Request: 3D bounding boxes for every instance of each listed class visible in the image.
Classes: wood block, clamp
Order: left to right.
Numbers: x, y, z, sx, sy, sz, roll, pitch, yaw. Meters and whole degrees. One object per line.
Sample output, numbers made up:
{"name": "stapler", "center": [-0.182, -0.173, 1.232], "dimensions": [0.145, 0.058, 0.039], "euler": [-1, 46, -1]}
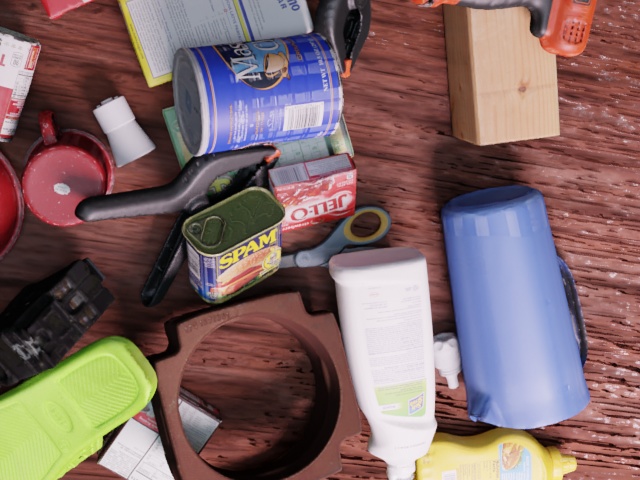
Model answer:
{"name": "clamp", "center": [-0.128, -0.028, 1.076], "dimensions": [0.209, 0.036, 0.164], "euler": [-32, 140, -14]}
{"name": "clamp", "center": [0.033, -0.253, 1.069], "dimensions": [0.120, 0.039, 0.171], "euler": [-24, 129, -42]}
{"name": "wood block", "center": [0.182, -0.208, 1.089], "dimensions": [0.090, 0.090, 0.206], "euler": [-8, 103, -9]}

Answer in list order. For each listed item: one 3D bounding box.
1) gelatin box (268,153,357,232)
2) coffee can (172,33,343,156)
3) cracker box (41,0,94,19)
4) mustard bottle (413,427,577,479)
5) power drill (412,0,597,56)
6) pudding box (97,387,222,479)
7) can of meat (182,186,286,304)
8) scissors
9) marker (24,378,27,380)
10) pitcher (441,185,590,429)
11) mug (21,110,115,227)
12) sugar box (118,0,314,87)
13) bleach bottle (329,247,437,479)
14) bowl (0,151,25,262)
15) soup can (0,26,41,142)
{"name": "gelatin box", "center": [-0.007, -0.048, 1.101], "dimensions": [0.089, 0.030, 0.073], "euler": [-13, 142, -10]}
{"name": "coffee can", "center": [-0.061, -0.141, 1.028], "dimensions": [0.140, 0.103, 0.103], "euler": [-10, 104, -20]}
{"name": "cracker box", "center": [-0.192, -0.327, 1.012], "dimensions": [0.213, 0.072, 0.164], "euler": [-24, 104, -2]}
{"name": "mustard bottle", "center": [0.197, 0.261, 1.210], "dimensions": [0.191, 0.058, 0.096], "euler": [-3, 103, -9]}
{"name": "power drill", "center": [0.183, -0.275, 0.997], "dimensions": [0.187, 0.057, 0.184], "euler": [7, 101, -12]}
{"name": "pudding box", "center": [-0.173, 0.212, 1.148], "dimensions": [0.090, 0.039, 0.113], "euler": [34, 95, -16]}
{"name": "can of meat", "center": [-0.086, 0.007, 1.074], "dimensions": [0.102, 0.057, 0.084], "euler": [-29, 147, -25]}
{"name": "scissors", "center": [-0.008, 0.001, 1.142], "dimensions": [0.201, 0.016, 0.096], "euler": [8, 99, -11]}
{"name": "marker", "center": [-0.283, 0.154, 1.127], "dimensions": [0.121, 0.020, 0.020], "euler": [34, 95, -14]}
{"name": "pitcher", "center": [0.210, 0.067, 1.144], "dimensions": [0.145, 0.149, 0.243], "euler": [-10, 101, 9]}
{"name": "mug", "center": [-0.253, -0.071, 1.051], "dimensions": [0.093, 0.081, 0.117], "euler": [-14, 104, -6]}
{"name": "sugar box", "center": [-0.103, -0.225, 1.062], "dimensions": [0.176, 0.048, 0.093], "euler": [-20, 107, -8]}
{"name": "bleach bottle", "center": [0.070, 0.137, 1.124], "dimensions": [0.102, 0.068, 0.251], "euler": [-7, 105, -7]}
{"name": "bowl", "center": [-0.376, -0.031, 1.047], "dimensions": [0.162, 0.055, 0.162], "euler": [-1, 104, -4]}
{"name": "soup can", "center": [-0.316, -0.153, 1.030], "dimensions": [0.068, 0.068, 0.102], "euler": [17, 98, -13]}
